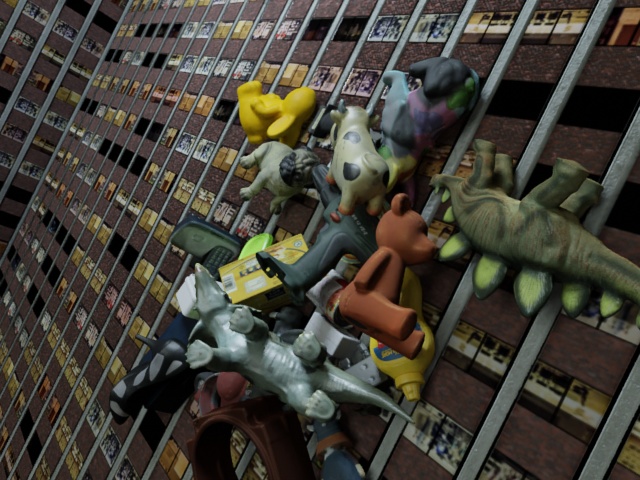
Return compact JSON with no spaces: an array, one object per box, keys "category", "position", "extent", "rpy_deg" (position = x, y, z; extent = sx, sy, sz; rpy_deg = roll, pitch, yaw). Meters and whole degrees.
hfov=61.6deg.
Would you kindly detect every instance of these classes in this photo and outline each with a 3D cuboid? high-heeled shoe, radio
[{"category":"high-heeled shoe","position":[-0.337,0.298,1.091],"extent":[0.145,0.086,0.248],"rpy_deg":[24,111,15]},{"category":"radio","position":[-0.297,0.249,1.158],"extent":[0.229,0.073,0.131],"rpy_deg":[-49,43,14]}]

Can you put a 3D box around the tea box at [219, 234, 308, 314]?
[{"category":"tea box","position":[-0.089,0.070,0.983],"extent":[0.170,0.068,0.098],"rpy_deg":[-21,49,-2]}]

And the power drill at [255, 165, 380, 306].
[{"category":"power drill","position":[-0.002,-0.003,0.883],"extent":[0.207,0.085,0.232],"rpy_deg":[-34,64,-21]}]

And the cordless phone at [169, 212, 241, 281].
[{"category":"cordless phone","position":[-0.274,0.046,1.179],"extent":[0.184,0.146,0.089],"rpy_deg":[-61,33,0]}]

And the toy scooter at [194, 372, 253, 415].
[{"category":"toy scooter","position":[-0.177,0.300,1.006],"extent":[0.184,0.075,0.135],"rpy_deg":[-31,50,36]}]

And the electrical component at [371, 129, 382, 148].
[{"category":"electrical component","position":[0.088,-0.187,0.993],"extent":[0.063,0.094,0.021],"rpy_deg":[21,120,20]}]

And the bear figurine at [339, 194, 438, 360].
[{"category":"bear figurine","position":[0.115,0.045,0.747],"extent":[0.132,0.120,0.196],"rpy_deg":[25,70,30]}]

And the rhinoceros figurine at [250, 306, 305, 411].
[{"category":"rhinoceros figurine","position":[-0.068,0.212,0.947],"extent":[0.112,0.073,0.190],"rpy_deg":[2,72,53]}]

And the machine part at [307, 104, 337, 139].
[{"category":"machine part","position":[0.030,-0.240,1.100],"extent":[0.139,0.039,0.084],"rpy_deg":[21,77,51]}]

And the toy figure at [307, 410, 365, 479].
[{"category":"toy figure","position":[0.024,0.327,0.800],"extent":[0.155,0.064,0.057],"rpy_deg":[-110,21,-45]}]

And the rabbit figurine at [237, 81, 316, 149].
[{"category":"rabbit figurine","position":[-0.090,-0.282,1.191],"extent":[0.173,0.121,0.162],"rpy_deg":[-10,64,21]}]

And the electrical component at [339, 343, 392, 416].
[{"category":"electrical component","position":[0.066,0.218,0.826],"extent":[0.078,0.045,0.102],"rpy_deg":[-33,45,-9]}]

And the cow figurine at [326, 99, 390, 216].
[{"category":"cow figurine","position":[0.056,-0.138,0.855],"extent":[0.195,0.085,0.127],"rpy_deg":[-106,27,-51]}]

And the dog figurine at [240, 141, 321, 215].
[{"category":"dog figurine","position":[-0.060,-0.155,1.061],"extent":[0.190,0.121,0.172],"rpy_deg":[-28,58,46]}]

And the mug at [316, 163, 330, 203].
[{"category":"mug","position":[0.038,-0.118,0.998],"extent":[0.107,0.080,0.110],"rpy_deg":[-44,48,34]}]

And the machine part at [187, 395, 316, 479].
[{"category":"machine part","position":[-0.114,0.360,0.851],"extent":[0.201,0.087,0.201],"rpy_deg":[-24,77,35]}]

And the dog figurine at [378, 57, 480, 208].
[{"category":"dog figurine","position":[0.161,-0.168,0.881],"extent":[0.192,0.108,0.219],"rpy_deg":[-2,73,42]}]

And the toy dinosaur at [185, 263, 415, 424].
[{"category":"toy dinosaur","position":[-0.057,0.185,0.811],"extent":[0.405,0.192,0.131],"rpy_deg":[28,82,12]}]

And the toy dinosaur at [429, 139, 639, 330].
[{"category":"toy dinosaur","position":[0.275,-0.003,0.685],"extent":[0.472,0.105,0.198],"rpy_deg":[38,107,57]}]
